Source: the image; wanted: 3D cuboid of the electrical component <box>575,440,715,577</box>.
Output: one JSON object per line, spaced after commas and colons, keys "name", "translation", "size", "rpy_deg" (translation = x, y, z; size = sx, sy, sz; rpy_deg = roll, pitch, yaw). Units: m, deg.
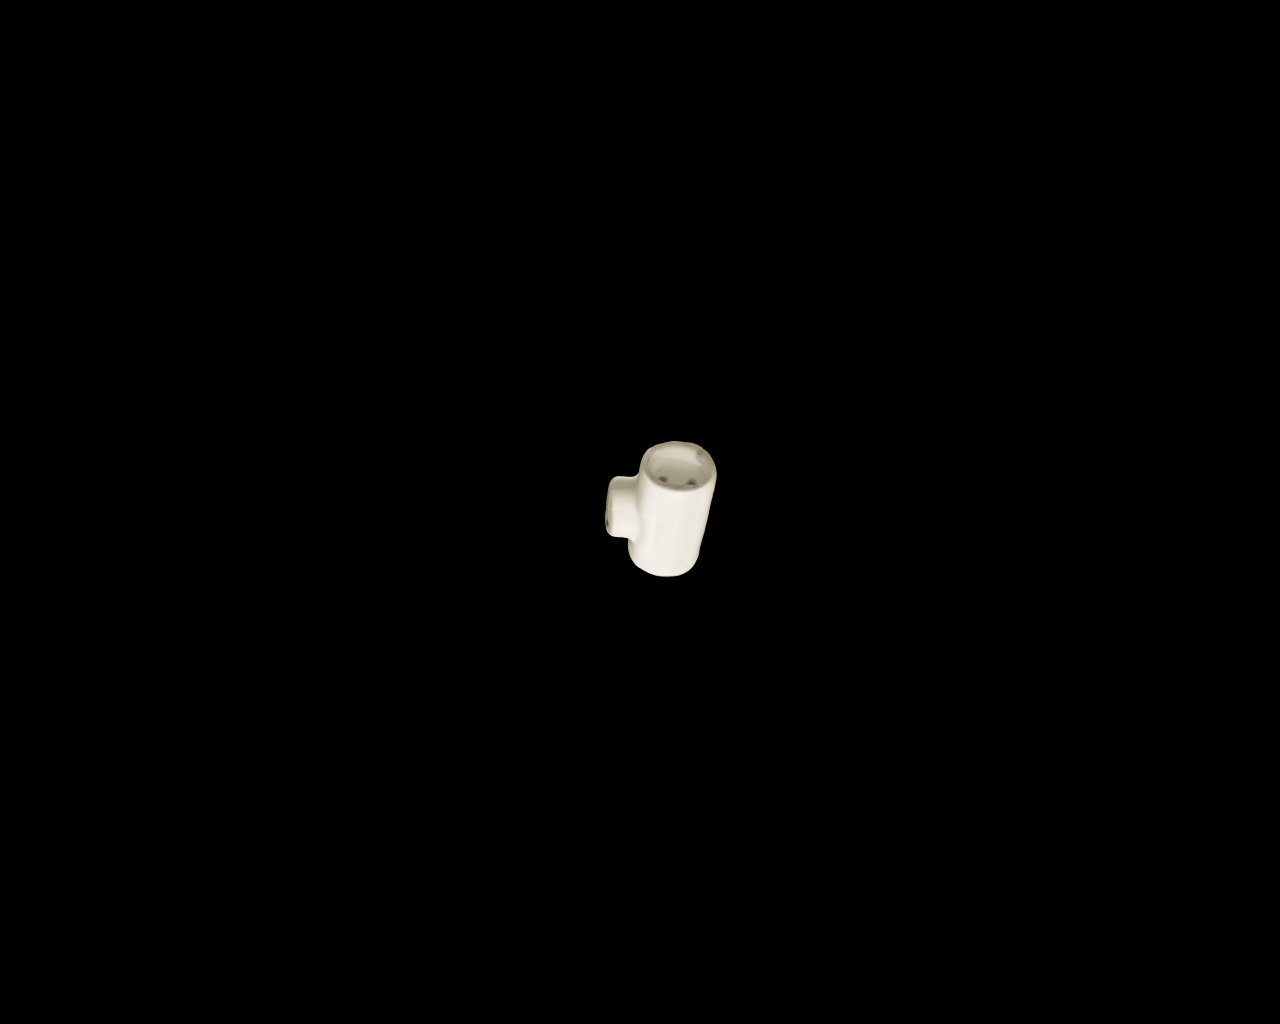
{"name": "electrical component", "translation": [0.001, -0.003, 0.650], "size": [0.079, 0.043, 0.077], "rpy_deg": [4, -43, -4]}
